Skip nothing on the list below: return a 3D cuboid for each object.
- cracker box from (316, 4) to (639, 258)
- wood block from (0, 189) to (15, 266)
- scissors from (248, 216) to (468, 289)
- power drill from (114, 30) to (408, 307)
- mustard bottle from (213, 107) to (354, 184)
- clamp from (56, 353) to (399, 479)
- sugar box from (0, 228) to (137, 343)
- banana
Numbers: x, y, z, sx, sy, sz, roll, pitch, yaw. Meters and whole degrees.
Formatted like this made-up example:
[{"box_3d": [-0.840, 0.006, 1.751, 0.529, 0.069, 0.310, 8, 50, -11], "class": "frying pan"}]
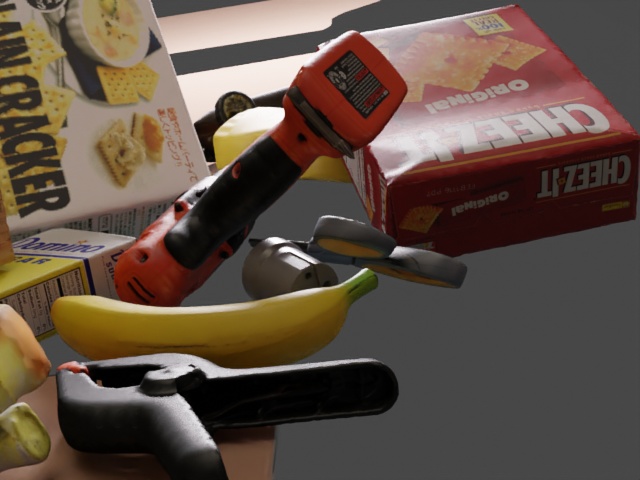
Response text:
[{"box_3d": [0.098, -0.081, 0.734, 0.164, 0.072, 0.214, -12, 35, -6], "class": "cracker box"}, {"box_3d": [-0.283, -0.003, 0.579, 0.091, 0.090, 0.205, 2, 17, 38], "class": "wood block"}, {"box_3d": [-0.004, 0.001, 0.643, 0.202, 0.016, 0.096, 10, -13, 43], "class": "scissors"}, {"box_3d": [-0.032, -0.044, 0.661, 0.188, 0.057, 0.184, -42, 7, 30], "class": "power drill"}, {"box_3d": [0.008, -0.077, 0.877, 0.192, 0.058, 0.096, 8, 21, 42], "class": "mustard bottle"}, {"box_3d": [-0.064, 0.077, 0.466, 0.172, 0.039, 0.120, -5, 5, 32], "class": "clamp"}, {"box_3d": [-0.202, 0.039, 0.648, 0.094, 0.048, 0.175, 6, 24, 40], "class": "sugar box"}, {"box_3d": [-0.069, 0.048, 0.570, 0.198, 0.037, 0.069, -4, 16, 19], "class": "banana"}]
